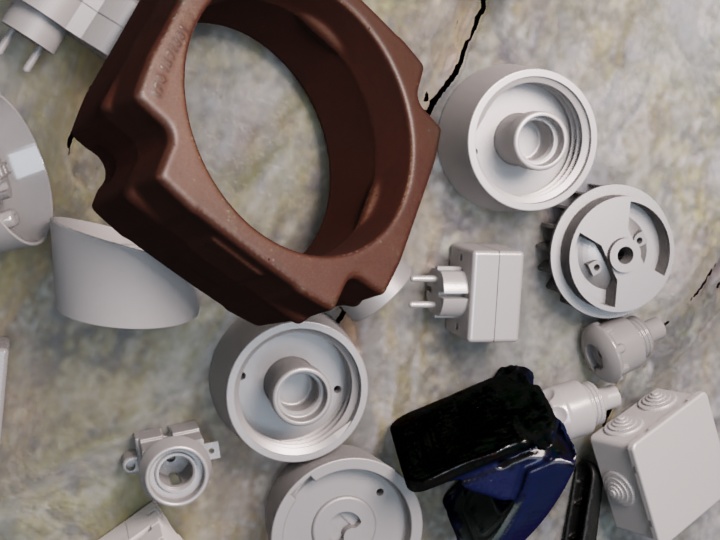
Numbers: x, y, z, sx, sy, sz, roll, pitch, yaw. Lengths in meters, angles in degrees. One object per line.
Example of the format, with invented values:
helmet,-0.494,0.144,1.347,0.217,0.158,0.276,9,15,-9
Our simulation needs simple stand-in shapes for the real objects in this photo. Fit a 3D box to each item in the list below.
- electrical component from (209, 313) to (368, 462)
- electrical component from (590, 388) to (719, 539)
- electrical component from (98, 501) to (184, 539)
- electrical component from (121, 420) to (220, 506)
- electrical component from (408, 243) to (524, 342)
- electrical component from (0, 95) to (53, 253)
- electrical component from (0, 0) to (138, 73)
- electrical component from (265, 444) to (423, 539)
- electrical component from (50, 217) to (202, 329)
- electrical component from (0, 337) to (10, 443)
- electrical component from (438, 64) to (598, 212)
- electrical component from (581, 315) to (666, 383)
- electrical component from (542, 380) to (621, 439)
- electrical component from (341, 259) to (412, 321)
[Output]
electrical component,-0.046,0.080,0.742,0.108,0.060,0.108,-2,99,-16
electrical component,0.231,0.148,0.827,0.100,0.048,0.099,-28,107,-29
electrical component,-0.144,0.203,0.717,0.056,0.089,0.050,-35,106,-9
electrical component,-0.127,0.131,0.729,0.066,0.055,0.048,-10,101,-15
electrical component,0.072,0.016,0.773,0.077,0.047,0.065,0,98,-16
electrical component,-0.230,-0.056,0.651,0.064,0.099,0.099,-19,103,-6
electrical component,-0.197,-0.158,0.666,0.138,0.052,0.073,32,89,-19
electrical component,-0.016,0.176,0.765,0.108,0.060,0.108,-2,99,-16
electrical component,-0.147,0.000,0.682,0.099,0.099,0.064,2,104,-16
electrical component,-0.248,0.080,0.675,0.047,0.077,0.065,5,97,-17
electrical component,0.116,-0.092,0.762,0.108,0.060,0.108,-2,99,-16
electrical component,0.204,0.055,0.819,0.062,0.048,0.048,-22,104,-18
electrical component,0.167,0.104,0.816,0.062,0.043,0.043,-15,102,-15
electrical component,0.000,0.000,0.747,0.055,0.055,0.047,-43,103,-6
